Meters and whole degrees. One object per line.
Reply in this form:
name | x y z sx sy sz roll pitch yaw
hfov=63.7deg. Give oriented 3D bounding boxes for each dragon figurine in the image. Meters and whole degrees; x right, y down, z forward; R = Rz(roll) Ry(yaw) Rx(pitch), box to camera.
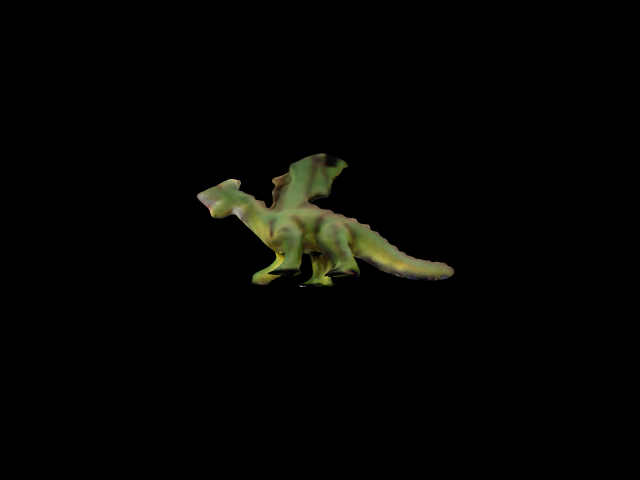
dragon figurine | 0.003 -0.043 0.850 0.410 0.247 0.120 0 -23 0
